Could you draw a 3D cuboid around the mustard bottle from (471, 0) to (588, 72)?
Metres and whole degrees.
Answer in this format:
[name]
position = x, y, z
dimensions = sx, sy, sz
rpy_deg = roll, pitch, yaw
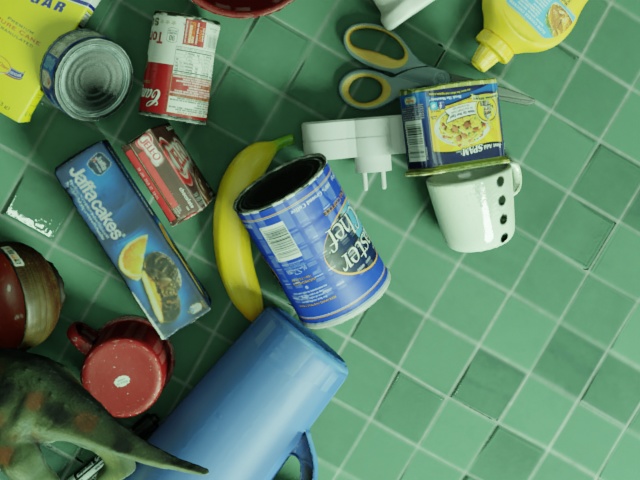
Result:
[mustard bottle]
position = 0.219, -0.246, 1.063
dimensions = 0.096, 0.058, 0.191
rpy_deg = 39, 93, -16

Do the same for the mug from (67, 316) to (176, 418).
[mug]
position = -0.203, 0.122, 1.069
dimensions = 0.117, 0.081, 0.093
rpy_deg = 40, 93, -7

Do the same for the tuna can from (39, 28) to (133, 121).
[tuna can]
position = -0.226, -0.159, 1.037
dimensions = 0.086, 0.034, 0.086
rpy_deg = -19, 124, -30

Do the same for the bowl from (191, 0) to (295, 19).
[bowl]
position = -0.076, -0.296, 1.042
dimensions = 0.162, 0.055, 0.162
rpy_deg = 0, 97, -3

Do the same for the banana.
[banana]
position = -0.075, -0.016, 1.083
dimensions = 0.069, 0.037, 0.198
rpy_deg = 10, 96, -4

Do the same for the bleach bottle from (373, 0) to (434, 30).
[bleach bottle]
position = 0.038, -0.336, 1.037
dimensions = 0.102, 0.068, 0.251
rpy_deg = -37, 96, -16

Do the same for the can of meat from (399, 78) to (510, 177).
[can of meat]
position = 0.128, -0.109, 1.030
dimensions = 0.101, 0.058, 0.084
rpy_deg = -10, 96, -25

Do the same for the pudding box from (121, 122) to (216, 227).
[pudding box]
position = -0.145, -0.065, 1.035
dimensions = 0.039, 0.113, 0.090
rpy_deg = -31, 97, 4

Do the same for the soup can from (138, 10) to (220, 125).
[soup can]
position = -0.137, -0.168, 1.047
dimensions = 0.068, 0.068, 0.102
rpy_deg = 9, 96, -5

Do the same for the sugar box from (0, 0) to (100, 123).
[sugar box]
position = -0.285, -0.212, 1.044
dimensions = 0.093, 0.048, 0.176
rpy_deg = 30, 95, -6

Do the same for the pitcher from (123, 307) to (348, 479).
[pitcher]
position = -0.076, 0.196, 1.062
dimensions = 0.149, 0.145, 0.243
rpy_deg = 39, 90, -27

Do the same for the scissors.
[scissors]
position = 0.106, -0.149, 1.078
dimensions = 0.202, 0.016, 0.096
rpy_deg = 30, 100, 2

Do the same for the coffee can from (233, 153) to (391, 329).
[coffee can]
position = -0.007, 0.001, 1.042
dimensions = 0.103, 0.103, 0.140
rpy_deg = -30, 110, 0

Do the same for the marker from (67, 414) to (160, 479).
[marker]
position = -0.216, 0.222, 1.112
dimensions = 0.121, 0.020, 0.020
rpy_deg = -40, 97, 2
